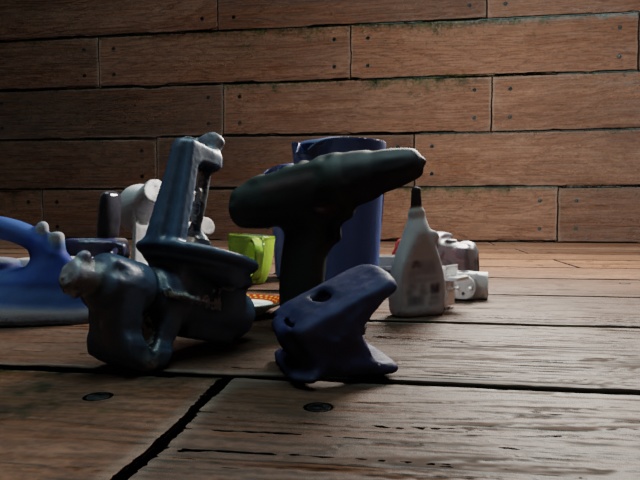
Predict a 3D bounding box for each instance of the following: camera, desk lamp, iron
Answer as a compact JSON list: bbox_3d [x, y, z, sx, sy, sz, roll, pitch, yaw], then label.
[{"bbox_3d":[0.268,0.033,1.181,0.142,0.101,0.137,2,3,39],"label":"camera"},{"bbox_3d":[-0.396,-0.031,1.327,0.118,0.213,0.202,-2,3,-31],"label":"desk lamp"},{"bbox_3d":[-0.403,0.032,0.732,0.258,0.141,0.119,0,3,4],"label":"iron"}]

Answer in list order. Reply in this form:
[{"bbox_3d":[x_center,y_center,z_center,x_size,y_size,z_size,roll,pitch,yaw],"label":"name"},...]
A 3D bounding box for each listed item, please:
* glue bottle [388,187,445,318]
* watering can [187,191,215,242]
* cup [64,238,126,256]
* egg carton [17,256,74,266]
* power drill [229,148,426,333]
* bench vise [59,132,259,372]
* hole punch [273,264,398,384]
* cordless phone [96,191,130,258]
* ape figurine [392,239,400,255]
[{"bbox_3d":[0.130,0.015,0.770,0.078,0.173,0.037,-1,3,-23],"label":"glue bottle"},{"bbox_3d":[-0.280,-0.016,1.204,0.172,0.194,0.101,1,3,26],"label":"watering can"},{"bbox_3d":[-0.380,0.044,0.978,0.117,0.095,0.092,1,3,19],"label":"cup"},{"bbox_3d":[-0.406,0.061,0.884,0.150,0.069,0.107,1,3,27],"label":"egg carton"},{"bbox_3d":[0.006,0.002,0.657,0.229,0.208,0.076,1,3,17],"label":"power drill"},{"bbox_3d":[-0.131,0.002,0.537,0.121,0.220,0.208,1,3,15],"label":"bench vise"},{"bbox_3d":[0.010,0.068,0.497,0.101,0.091,0.108,-1,3,-16],"label":"hole punch"},{"bbox_3d":[-0.469,-0.011,1.193,0.094,0.185,0.148,1,3,22],"label":"cordless phone"},{"bbox_3d":[0.159,0.042,1.078,0.078,0.092,0.076,-1,3,-20],"label":"ape figurine"}]
